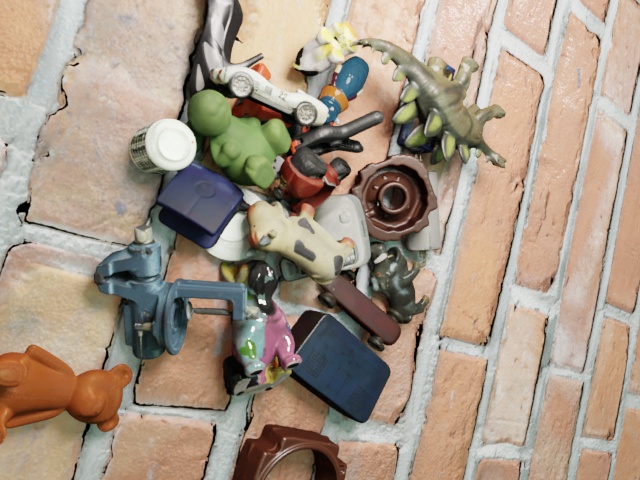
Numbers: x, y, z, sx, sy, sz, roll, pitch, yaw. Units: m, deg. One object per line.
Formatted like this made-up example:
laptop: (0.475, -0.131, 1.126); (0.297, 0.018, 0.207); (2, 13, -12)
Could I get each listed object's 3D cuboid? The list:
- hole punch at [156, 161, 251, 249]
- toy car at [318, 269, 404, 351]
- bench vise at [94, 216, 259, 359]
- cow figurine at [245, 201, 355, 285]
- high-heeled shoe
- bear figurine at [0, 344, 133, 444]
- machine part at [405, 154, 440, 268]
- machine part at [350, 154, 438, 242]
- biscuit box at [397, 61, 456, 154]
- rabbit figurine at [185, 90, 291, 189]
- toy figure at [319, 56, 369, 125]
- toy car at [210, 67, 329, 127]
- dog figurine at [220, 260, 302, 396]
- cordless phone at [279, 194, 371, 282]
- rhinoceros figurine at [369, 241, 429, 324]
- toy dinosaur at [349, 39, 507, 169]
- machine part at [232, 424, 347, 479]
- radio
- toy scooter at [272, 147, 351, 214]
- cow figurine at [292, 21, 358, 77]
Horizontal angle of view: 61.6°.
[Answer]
hole punch: (-0.192, -0.062, 0.867); (0.142, 0.092, 0.116); (30, 74, -1)
toy car: (0.080, 0.137, 1.079); (0.202, 0.053, 0.089); (40, 70, -8)
bench vise: (-0.214, 0.084, 0.834); (0.241, 0.129, 0.223); (4, 98, 1)
cow figurine: (-0.044, 0.004, 0.916); (0.195, 0.085, 0.127); (38, 51, -17)
high-heeled shoe: (-0.196, -0.359, 0.905); (0.145, 0.086, 0.248); (-26, 88, 2)
bear figurine: (-0.368, 0.226, 0.762); (0.196, 0.132, 0.120); (22, 86, -25)
machine part: (0.219, -0.063, 1.159); (0.079, 0.079, 0.243); (-8, 95, -32)
machine part: (0.146, -0.085, 1.086); (0.179, 0.056, 0.179); (-1, 97, -5)
biscuit box: (0.232, -0.289, 1.169); (0.062, 0.059, 0.202); (22, 80, -32)
rabbit figurine: (-0.152, -0.180, 0.871); (0.170, 0.159, 0.121); (48, 64, -45)
toy figure: (0.037, -0.268, 0.984); (0.064, 0.057, 0.154); (32, 71, 4)
toy car: (-0.082, -0.234, 0.875); (0.201, 0.074, 0.056); (19, 96, -27)
dog figurine: (-0.119, 0.141, 0.940); (0.108, 0.191, 0.219); (-1, 58, -30)
cordless phone: (-0.002, -0.004, 1.020); (0.184, 0.089, 0.146); (-16, 101, -24)
rhinoceros figurine: (0.154, 0.085, 1.130); (0.112, 0.073, 0.190); (-31, 109, -17)
toy dinosaur: (0.239, -0.271, 1.075); (0.471, 0.105, 0.198); (37, 72, -30)
machine part: (-0.058, 0.456, 0.992); (0.201, 0.087, 0.201); (23, 78, -31)
radio: (0.029, 0.245, 1.051); (0.229, 0.073, 0.131); (44, 68, -28)
toy scooter: (-0.028, -0.096, 0.961); (0.075, 0.135, 0.184); (54, 24, 16)
cow figurine: (0.013, -0.356, 1.010); (0.068, 0.098, 0.167); (54, 34, -14)
